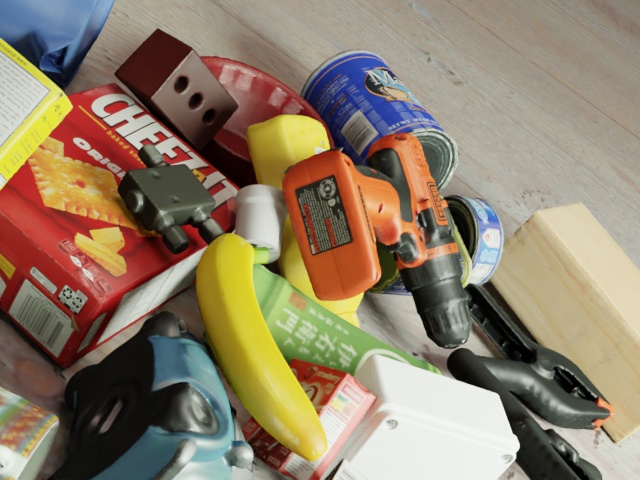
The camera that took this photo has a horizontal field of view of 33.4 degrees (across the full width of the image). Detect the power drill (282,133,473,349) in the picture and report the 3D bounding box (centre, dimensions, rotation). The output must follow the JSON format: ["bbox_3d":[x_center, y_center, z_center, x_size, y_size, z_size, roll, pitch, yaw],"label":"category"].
[{"bbox_3d":[0.051,0.003,0.823,0.187,0.057,0.184,-2,72,-63],"label":"power drill"}]

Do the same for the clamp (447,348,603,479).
[{"bbox_3d":[0.159,0.152,0.783,0.164,0.036,0.210,42,5,1],"label":"clamp"}]

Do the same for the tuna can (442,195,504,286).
[{"bbox_3d":[0.129,0.001,0.992,0.033,0.086,0.086,7,42,-35],"label":"tuna can"}]

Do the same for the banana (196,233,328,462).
[{"bbox_3d":[-0.042,0.052,0.664,0.069,0.037,0.198,15,33,-25],"label":"banana"}]

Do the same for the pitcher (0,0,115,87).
[{"bbox_3d":[-0.288,-0.243,0.890,0.242,0.145,0.149,25,0,-10],"label":"pitcher"}]

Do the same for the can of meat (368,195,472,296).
[{"bbox_3d":[0.077,0.003,0.960,0.083,0.058,0.102,6,51,-35],"label":"can of meat"}]

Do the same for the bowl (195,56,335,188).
[{"bbox_3d":[-0.069,-0.094,0.962,0.162,0.055,0.162,24,33,-18],"label":"bowl"}]

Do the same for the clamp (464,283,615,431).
[{"bbox_3d":[0.183,0.108,0.945,0.171,0.039,0.120,30,40,-18],"label":"clamp"}]

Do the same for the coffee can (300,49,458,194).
[{"bbox_3d":[0.054,-0.105,1.033,0.102,0.103,0.140,7,36,-38],"label":"coffee can"}]

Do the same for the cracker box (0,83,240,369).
[{"bbox_3d":[-0.163,-0.024,0.764,0.164,0.072,0.213,41,31,8],"label":"cracker box"}]

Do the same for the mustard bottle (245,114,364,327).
[{"bbox_3d":[-0.006,0.001,0.845,0.096,0.058,0.191,14,60,-71],"label":"mustard bottle"}]

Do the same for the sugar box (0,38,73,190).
[{"bbox_3d":[-0.243,-0.048,0.644,0.093,0.176,0.048,39,-9,4],"label":"sugar box"}]

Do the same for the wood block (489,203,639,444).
[{"bbox_3d":[0.260,0.073,1.002,0.090,0.090,0.206,-10,57,-48],"label":"wood block"}]

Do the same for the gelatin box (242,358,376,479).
[{"bbox_3d":[-0.013,0.115,0.681,0.030,0.073,0.089,42,-15,-19],"label":"gelatin box"}]

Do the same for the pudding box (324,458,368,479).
[{"bbox_3d":[-0.014,0.189,0.603,0.039,0.090,0.113,40,31,4],"label":"pudding box"}]

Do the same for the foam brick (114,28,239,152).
[{"bbox_3d":[-0.113,-0.119,0.847,0.051,0.053,0.078,35,-9,38],"label":"foam brick"}]
